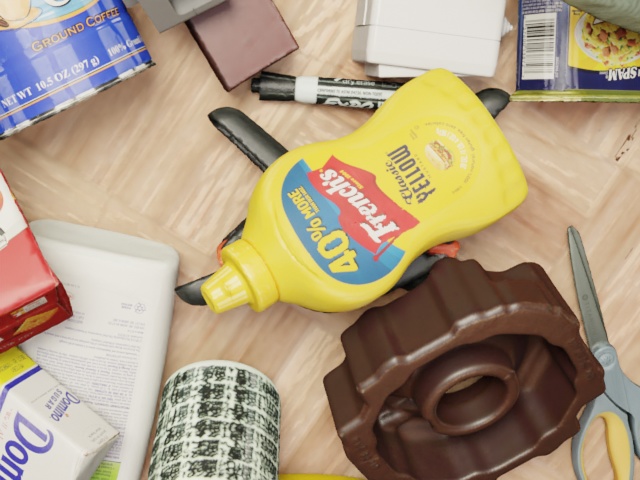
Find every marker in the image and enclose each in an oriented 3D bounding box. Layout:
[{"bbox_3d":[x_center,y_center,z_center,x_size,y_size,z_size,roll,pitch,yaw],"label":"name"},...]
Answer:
[{"bbox_3d":[0.017,-0.093,0.674,0.121,0.020,0.020,5,100,1],"label":"marker"}]

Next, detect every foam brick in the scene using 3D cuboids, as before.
[{"bbox_3d":[-0.055,-0.137,0.649,0.051,0.053,0.078,-31,102,-1],"label":"foam brick"}]

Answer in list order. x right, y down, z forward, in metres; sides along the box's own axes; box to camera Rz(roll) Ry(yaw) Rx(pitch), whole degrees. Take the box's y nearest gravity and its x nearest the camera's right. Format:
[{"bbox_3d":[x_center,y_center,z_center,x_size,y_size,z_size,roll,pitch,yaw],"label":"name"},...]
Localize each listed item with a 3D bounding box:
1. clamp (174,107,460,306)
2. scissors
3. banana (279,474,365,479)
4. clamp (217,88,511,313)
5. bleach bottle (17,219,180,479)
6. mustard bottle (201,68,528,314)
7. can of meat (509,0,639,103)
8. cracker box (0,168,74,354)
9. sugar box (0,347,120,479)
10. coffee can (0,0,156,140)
[{"bbox_3d":[-0.004,0.001,0.650,0.171,0.039,0.120,19,93,-5],"label":"clamp"},{"bbox_3d":[0.215,0.087,0.745,0.096,0.016,0.202,-3,101,-9],"label":"scissors"},{"bbox_3d":[-0.015,0.180,0.704,0.198,0.069,0.037,4,103,2],"label":"banana"},{"bbox_3d":[0.038,-0.014,0.692,0.210,0.036,0.164,-2,97,-6],"label":"clamp"},{"bbox_3d":[-0.159,0.120,0.678,0.102,0.068,0.251,12,101,-5],"label":"bleach bottle"},{"bbox_3d":[0.018,-0.015,0.603,0.191,0.058,0.096,-31,86,-17],"label":"mustard bottle"},{"bbox_3d":[0.170,-0.128,0.668,0.101,0.058,0.084,-4,99,-29],"label":"can of meat"},{"bbox_3d":[-0.256,-0.018,0.582,0.164,0.072,0.214,-27,74,-12],"label":"cracker box"},{"bbox_3d":[-0.214,0.098,0.631,0.176,0.048,0.093,38,111,9],"label":"sugar box"},{"bbox_3d":[-0.171,-0.141,0.607,0.103,0.103,0.140,-26,103,-2],"label":"coffee can"}]
